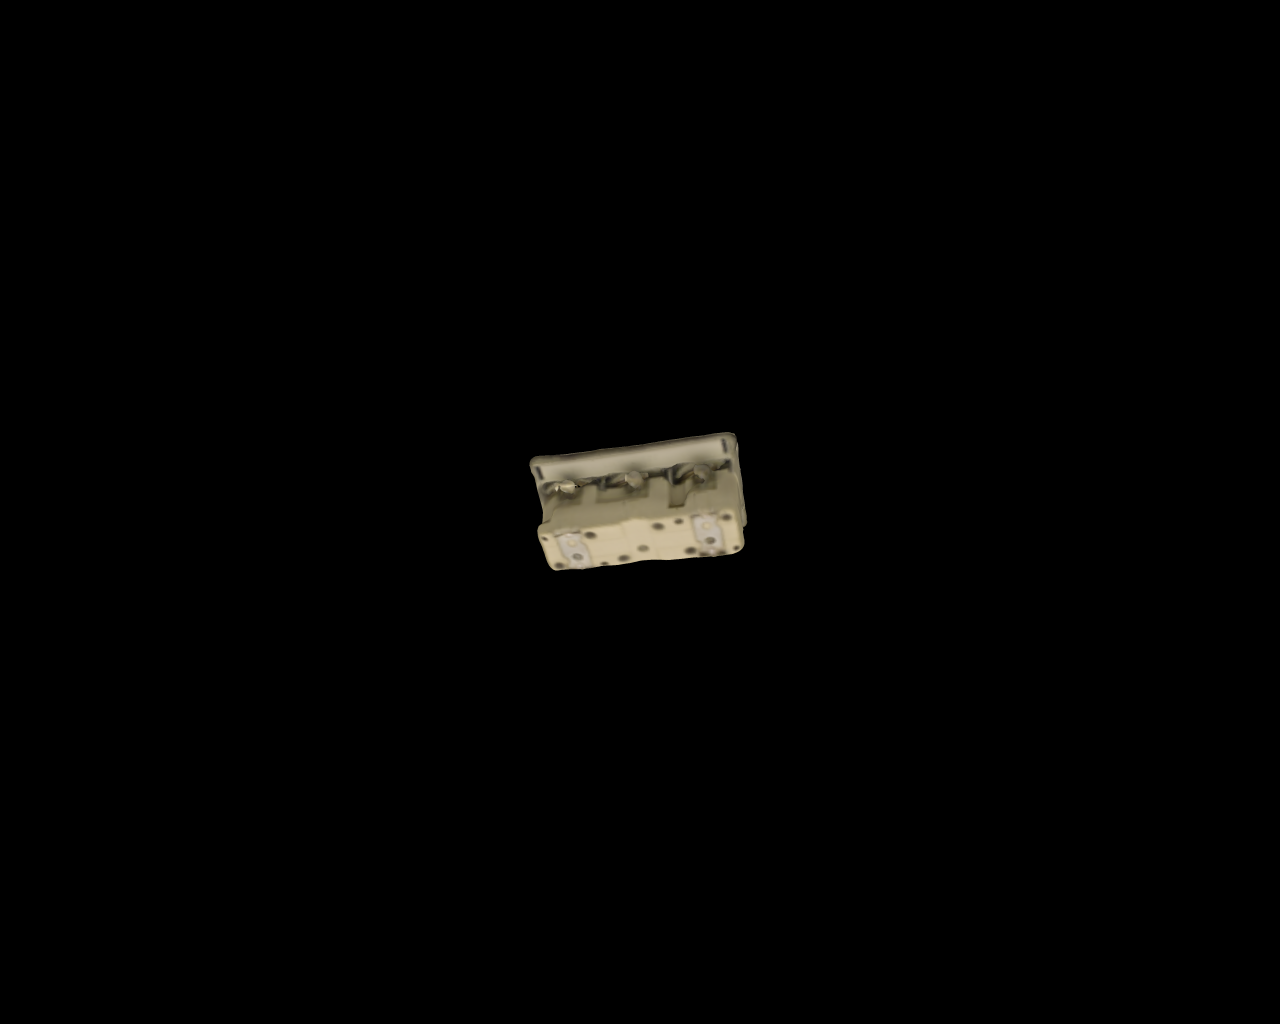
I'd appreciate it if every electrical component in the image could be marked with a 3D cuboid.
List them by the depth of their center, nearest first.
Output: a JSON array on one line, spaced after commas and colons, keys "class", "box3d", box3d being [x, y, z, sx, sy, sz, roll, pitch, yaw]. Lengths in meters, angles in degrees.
[{"class": "electrical component", "box3d": [0.001, -0.003, 0.650, 0.121, 0.063, 0.078, -6, -43, 7]}]
